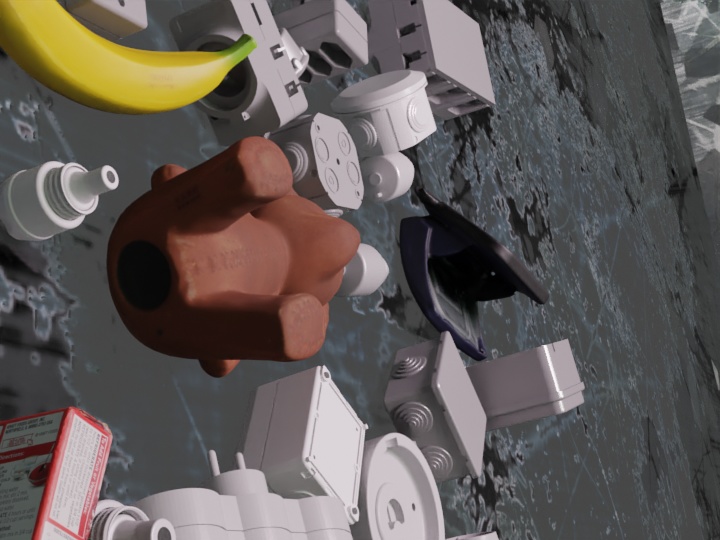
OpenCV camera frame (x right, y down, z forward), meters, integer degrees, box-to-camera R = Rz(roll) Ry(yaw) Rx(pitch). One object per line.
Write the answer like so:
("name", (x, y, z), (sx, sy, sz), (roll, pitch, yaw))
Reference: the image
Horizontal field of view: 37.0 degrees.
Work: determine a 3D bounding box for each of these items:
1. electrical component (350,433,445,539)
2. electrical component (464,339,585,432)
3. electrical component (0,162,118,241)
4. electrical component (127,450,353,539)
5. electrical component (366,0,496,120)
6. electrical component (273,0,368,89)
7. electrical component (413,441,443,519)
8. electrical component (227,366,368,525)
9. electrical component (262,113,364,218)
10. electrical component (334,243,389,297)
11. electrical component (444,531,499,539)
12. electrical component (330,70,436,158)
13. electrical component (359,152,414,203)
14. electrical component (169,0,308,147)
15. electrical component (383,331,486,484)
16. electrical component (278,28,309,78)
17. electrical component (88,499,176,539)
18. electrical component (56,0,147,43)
("electrical component", (0.005, 0.166, 0.706), (0.108, 0.060, 0.108), (40, 42, -50))
("electrical component", (0.129, 0.103, 0.929), (0.078, 0.113, 0.057), (-3, 76, -64))
("electrical component", (-0.143, -0.036, 0.517), (0.035, 0.061, 0.035), (41, 41, -49))
("electrical component", (-0.065, 0.130, 0.570), (0.138, 0.052, 0.073), (15, 47, -43))
("electrical component", (0.067, -0.206, 1.033), (0.150, 0.062, 0.089), (10, 68, -62))
("electrical component", (-0.034, -0.188, 0.815), (0.047, 0.066, 0.076), (36, 45, -52))
("electrical component", (0.032, 0.158, 0.788), (0.044, 0.044, 0.065), (11, 62, -62))
("electrical component", (-0.038, 0.108, 0.659), (0.061, 0.061, 0.096), (57, 24, -31))
("electrical component", (-0.037, -0.070, 0.762), (0.080, 0.051, 0.080), (41, 42, -50))
("electrical component", (0.000, 0.000, 0.810), (0.078, 0.040, 0.040), (1, 75, -64))
("electrical component", (0.103, 0.252, 0.874), (0.079, 0.044, 0.077), (11, 67, -62))
("electrical component", (0.020, -0.128, 0.878), (0.080, 0.080, 0.051), (-55, 131, -58))
("electrical component", (0.026, -0.081, 0.907), (0.078, 0.040, 0.040), (-28, 101, -64))
("electrical component", (-0.081, -0.133, 0.709), (0.089, 0.050, 0.055), (68, 26, -14))
("electrical component", (0.059, 0.110, 0.846), (0.099, 0.048, 0.099), (-68, 137, -64))
("electrical component", (-0.069, -0.156, 0.754), (0.062, 0.048, 0.048), (53, 33, -26))
("electrical component", (-0.113, 0.126, 0.488), (0.048, 0.062, 0.048), (40, 42, -50))
("electrical component", (-0.135, -0.179, 0.596), (0.047, 0.076, 0.083), (17, 61, -61))
